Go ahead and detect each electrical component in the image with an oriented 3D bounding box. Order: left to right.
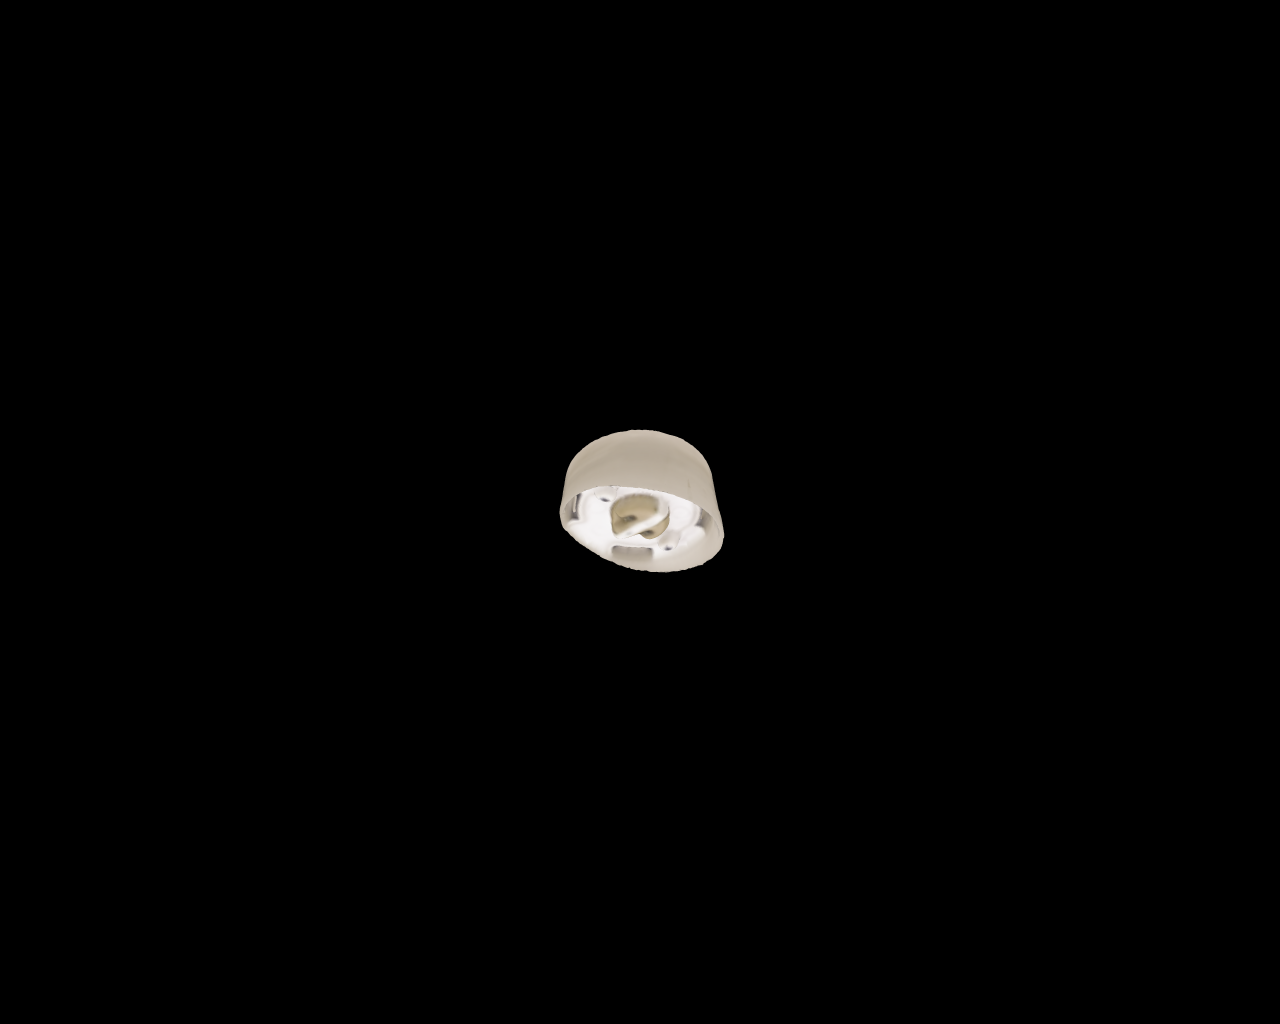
[{"bbox_3d":[0.001,-0.003,0.650,0.099,0.064,0.099,0,-40,0],"label":"electrical component"}]
